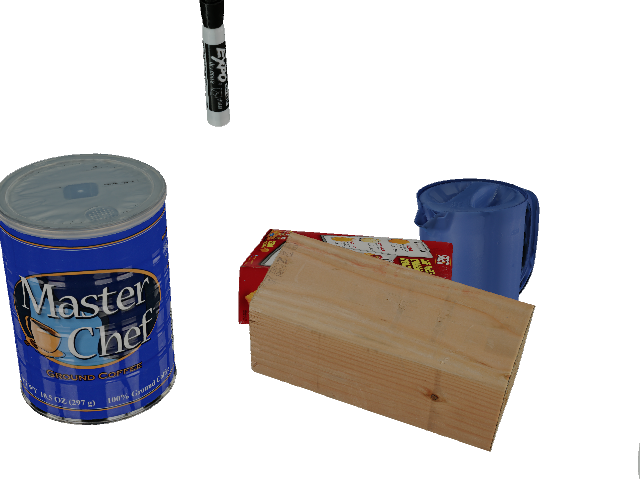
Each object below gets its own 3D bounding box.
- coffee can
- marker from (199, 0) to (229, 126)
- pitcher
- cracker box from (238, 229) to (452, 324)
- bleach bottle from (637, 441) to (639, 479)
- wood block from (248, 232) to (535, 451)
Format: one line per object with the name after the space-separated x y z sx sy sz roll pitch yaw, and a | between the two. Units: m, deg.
-0.145 0.029 0.674 0.103 0.140 0.103 1 29 -1 | coffee can
-0.082 -0.142 0.834 0.020 0.121 0.020 1 44 -1 | marker
0.196 0.049 1.330 0.149 0.243 0.145 1 21 10 | pitcher
0.032 0.045 1.142 0.214 0.072 0.164 5 15 7 | cracker box
0.283 0.094 0.708 0.103 0.068 0.250 12 23 24 | bleach bottle
0.054 0.080 0.858 0.206 0.091 0.090 17 49 14 | wood block
